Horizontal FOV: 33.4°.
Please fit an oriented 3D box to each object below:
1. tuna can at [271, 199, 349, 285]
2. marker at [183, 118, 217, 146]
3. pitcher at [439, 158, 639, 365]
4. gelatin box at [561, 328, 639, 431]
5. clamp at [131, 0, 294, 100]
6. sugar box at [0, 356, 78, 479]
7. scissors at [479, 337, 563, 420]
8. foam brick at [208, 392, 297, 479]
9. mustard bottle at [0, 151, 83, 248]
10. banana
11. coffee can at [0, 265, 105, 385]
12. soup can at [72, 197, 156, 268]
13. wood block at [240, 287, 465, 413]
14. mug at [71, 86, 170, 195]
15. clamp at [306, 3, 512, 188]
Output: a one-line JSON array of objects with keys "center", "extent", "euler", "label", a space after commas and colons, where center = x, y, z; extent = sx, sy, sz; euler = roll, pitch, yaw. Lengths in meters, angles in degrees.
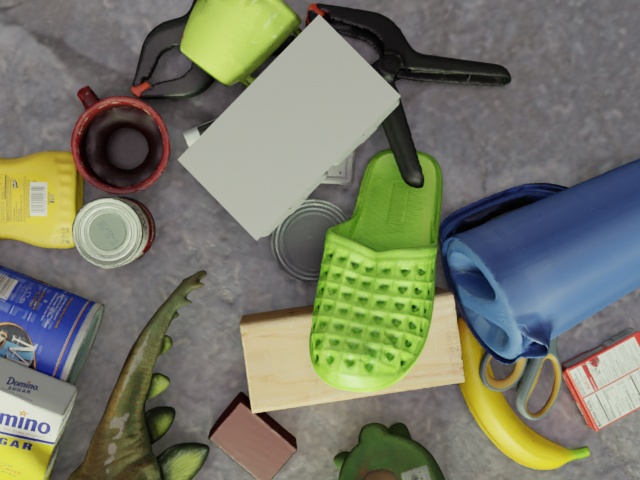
[{"center": [-0.007, 0.001, 1.079], "extent": [0.086, 0.034, 0.086], "euler": [0, 92, -2], "label": "tuna can"}, {"center": [-0.079, -0.124, 1.079], "extent": [0.121, 0.020, 0.020], "euler": [-23, 93, -2], "label": "marker"}, {"center": [0.244, 0.004, 1.039], "extent": [0.242, 0.145, 0.149], "euler": [-25, 92, -13], "label": "pitcher"}, {"center": [0.302, 0.143, 1.100], "extent": [0.089, 0.030, 0.073], "euler": [-28, 95, -1], "label": "gelatin box"}, {"center": [-0.111, -0.191, 1.067], "extent": [0.120, 0.039, 0.171], "euler": [43, 89, 0], "label": "clamp"}, {"center": [-0.298, 0.193, 1.023], "extent": [0.093, 0.048, 0.176], "euler": [22, 130, -3], "label": "sugar box"}, {"center": [0.219, 0.080, 1.083], "extent": [0.096, 0.016, 0.202], "euler": [14, 81, -11], "label": "scissors"}, {"center": [-0.068, 0.200, 1.075], "extent": [0.078, 0.053, 0.051], "euler": [41, 90, -3], "label": "foam brick"}, {"center": [-0.333, -0.041, 1.052], "extent": [0.191, 0.058, 0.096], "euler": [1, 92, -3], "label": "mustard bottle"}, {"center": [0.189, 0.170, 1.095], "extent": [0.069, 0.037, 0.198], "euler": [-43, 95, -19], "label": "banana"}, {"center": [-0.294, 0.085, 1.036], "extent": [0.140, 0.103, 0.103], "euler": [22, 91, -3], "label": "coffee can"}, {"center": [-0.199, -0.009, 1.037], "extent": [0.068, 0.102, 0.068], "euler": [0, 92, -2], "label": "soup can"}, {"center": [0.030, 0.107, 1.057], "extent": [0.206, 0.091, 0.090], "euler": [-8, 92, -2], "label": "wood block"}, {"center": [-0.197, -0.100, 1.043], "extent": [0.093, 0.081, 0.117], "euler": [-39, 94, -1], "label": "mug"}, {"center": [0.077, -0.171, 1.063], "extent": [0.164, 0.036, 0.210], "euler": [-42, 80, -20], "label": "clamp"}]
